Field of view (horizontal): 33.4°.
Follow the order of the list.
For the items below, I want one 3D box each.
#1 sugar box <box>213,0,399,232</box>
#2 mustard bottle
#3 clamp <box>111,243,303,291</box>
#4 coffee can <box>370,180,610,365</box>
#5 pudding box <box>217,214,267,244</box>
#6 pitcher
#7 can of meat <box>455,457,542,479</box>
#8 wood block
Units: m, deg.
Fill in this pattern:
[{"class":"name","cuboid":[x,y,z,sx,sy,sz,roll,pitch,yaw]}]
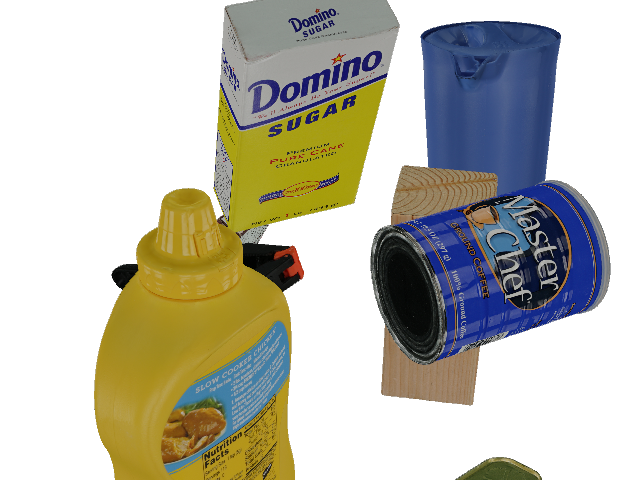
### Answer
[{"class":"sugar box","cuboid":[-0.014,-0.076,0.653,0.093,0.048,0.176,-15,-26,-16]},{"class":"mustard bottle","cuboid":[-0.051,0.066,0.447,0.058,0.192,0.096,23,38,31]},{"class":"clamp","cuboid":[-0.100,0.047,0.861,0.171,0.039,0.120,-13,39,14]},{"class":"coffee can","cuboid":[0.121,0.022,0.774,0.140,0.103,0.103,-16,6,-21]},{"class":"pudding box","cuboid":[-0.104,-0.003,1.309,0.039,0.090,0.113,34,31,7]},{"class":"pitcher","cuboid":[0.172,-0.097,1.078,0.149,0.243,0.145,-11,25,-19]},{"class":"can of meat","cuboid":[0.137,0.243,0.889,0.101,0.084,0.058,-21,28,-37]},{"class":"wood block","cuboid":[0.109,0.044,1.000,0.091,0.206,0.090,6,33,8]}]
